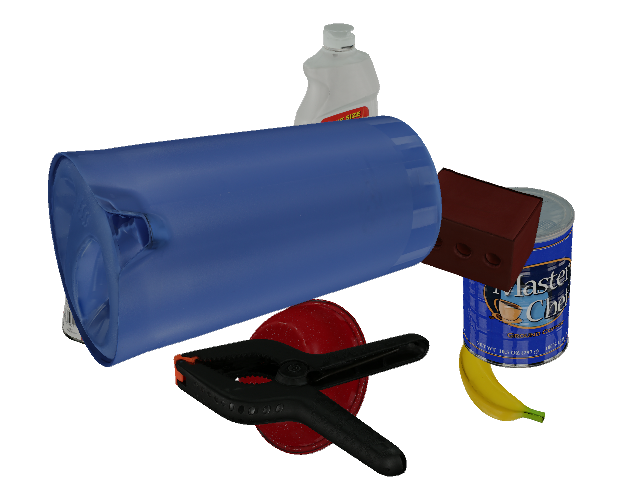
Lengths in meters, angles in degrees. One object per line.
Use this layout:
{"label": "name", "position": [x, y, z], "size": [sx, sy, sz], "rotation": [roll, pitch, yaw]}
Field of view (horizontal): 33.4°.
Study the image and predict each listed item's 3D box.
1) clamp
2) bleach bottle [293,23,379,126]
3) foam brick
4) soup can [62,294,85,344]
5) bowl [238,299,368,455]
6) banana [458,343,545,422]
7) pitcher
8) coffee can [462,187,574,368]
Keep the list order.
{"label": "clamp", "position": [-0.014, 0.113, 0.869], "size": [0.210, 0.036, 0.164], "rotation": [10, 30, 16]}
{"label": "bleach bottle", "position": [0.007, -0.093, 1.082], "size": [0.102, 0.251, 0.068], "rotation": [-5, 28, -12]}
{"label": "foam brick", "position": [0.110, -0.008, 0.758], "size": [0.078, 0.053, 0.051], "rotation": [19, 47, 22]}
{"label": "soup can", "position": [-0.187, 0.031, 0.916], "size": [0.068, 0.102, 0.068], "rotation": [6, 20, -2]}
{"label": "bowl", "position": [-0.031, 0.133, 1.078], "size": [0.162, 0.162, 0.055], "rotation": [0, -15, 40]}
{"label": "banana", "position": [0.198, 0.160, 1.263], "size": [0.069, 0.037, 0.198], "rotation": [10, 25, -15]}
{"label": "pitcher", "position": [-0.051, -0.010, 0.706], "size": [0.242, 0.145, 0.149], "rotation": [-13, 39, -26]}
{"label": "coffee can", "position": [0.185, 0.034, 1.010], "size": [0.103, 0.140, 0.103], "rotation": [-4, 29, 2]}
